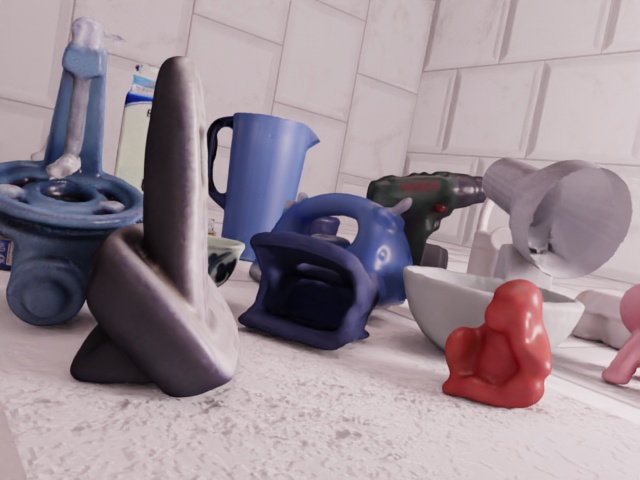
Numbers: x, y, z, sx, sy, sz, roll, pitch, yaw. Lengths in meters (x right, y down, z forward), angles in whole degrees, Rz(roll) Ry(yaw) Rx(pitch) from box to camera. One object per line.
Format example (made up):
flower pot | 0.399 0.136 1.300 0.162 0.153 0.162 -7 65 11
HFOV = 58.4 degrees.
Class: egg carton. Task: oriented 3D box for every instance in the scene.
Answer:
egg carton | 0.412 0.110 0.754 0.108 0.069 0.149 6 6 -44

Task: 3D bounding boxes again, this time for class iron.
iron | 0.007 0.003 0.710 0.257 0.141 0.119 14 6 41

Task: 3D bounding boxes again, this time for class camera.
camera | 0.176 0.026 1.087 0.137 0.101 0.143 10 4 -1

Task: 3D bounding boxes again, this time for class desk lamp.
desk lamp | 0.230 0.011 0.653 0.118 0.213 0.203 9 4 -18

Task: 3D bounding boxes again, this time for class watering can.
watering can | 0.281 0.014 0.863 0.101 0.194 0.173 10 4 -1

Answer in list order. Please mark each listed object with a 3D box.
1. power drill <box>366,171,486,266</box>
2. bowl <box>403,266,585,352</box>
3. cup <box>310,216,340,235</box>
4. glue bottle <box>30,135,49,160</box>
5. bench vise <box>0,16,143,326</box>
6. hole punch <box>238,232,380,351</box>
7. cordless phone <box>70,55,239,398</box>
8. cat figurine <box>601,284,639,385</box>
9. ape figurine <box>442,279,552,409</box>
power drill | 0.184 -0.019 0.976 0.229 0.208 0.075 10 4 -6
bowl | 0.154 0.076 0.540 0.167 0.075 0.167 10 4 0
cup | -0.010 0.000 1.026 0.091 0.095 0.118 12 5 24
glue bottle | -0.410 -0.101 0.869 0.078 0.173 0.037 8 5 -31
bench vise | -0.212 -0.059 0.461 0.122 0.220 0.206 7 6 -40
hole punch | -0.007 0.041 0.509 0.108 0.091 0.101 12 5 24
cordless phone | -0.084 -0.010 0.360 0.094 0.185 0.147 9 4 -11
cat figurine | 0.329 0.084 0.567 0.067 0.118 0.128 13 5 29
ape figurine | 0.136 0.073 0.416 0.076 0.092 0.077 8 5 -28
